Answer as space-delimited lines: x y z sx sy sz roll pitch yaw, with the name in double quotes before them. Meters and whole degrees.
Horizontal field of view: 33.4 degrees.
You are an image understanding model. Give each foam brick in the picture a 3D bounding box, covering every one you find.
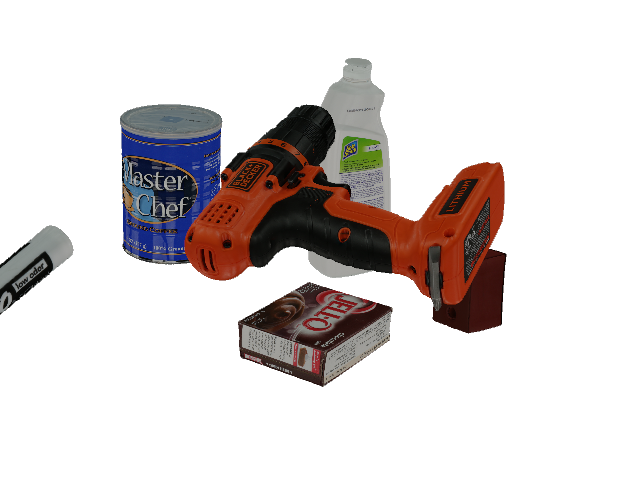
"foam brick" 0.150 0.048 1.078 0.051 0.078 0.053 -13 20 -38

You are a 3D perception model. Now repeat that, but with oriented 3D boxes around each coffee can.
"coffee can" -0.154 -0.060 1.101 0.103 0.140 0.103 3 22 -1

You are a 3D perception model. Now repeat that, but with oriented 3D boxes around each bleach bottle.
"bleach bottle" 0.041 -0.085 1.224 0.102 0.251 0.068 -13 31 -30

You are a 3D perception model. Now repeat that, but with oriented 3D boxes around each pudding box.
"pudding box" -0.003 0.079 0.923 0.090 0.039 0.113 14 26 30

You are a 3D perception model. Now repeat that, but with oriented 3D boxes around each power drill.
"power drill" 0.025 -0.028 0.723 0.188 0.057 0.184 9 42 24

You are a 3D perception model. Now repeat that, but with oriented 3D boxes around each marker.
"marker" -0.160 0.034 0.490 0.020 0.020 0.121 0 34 39
